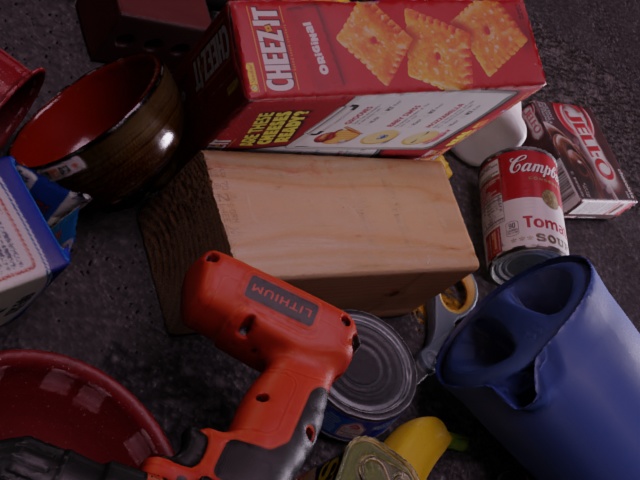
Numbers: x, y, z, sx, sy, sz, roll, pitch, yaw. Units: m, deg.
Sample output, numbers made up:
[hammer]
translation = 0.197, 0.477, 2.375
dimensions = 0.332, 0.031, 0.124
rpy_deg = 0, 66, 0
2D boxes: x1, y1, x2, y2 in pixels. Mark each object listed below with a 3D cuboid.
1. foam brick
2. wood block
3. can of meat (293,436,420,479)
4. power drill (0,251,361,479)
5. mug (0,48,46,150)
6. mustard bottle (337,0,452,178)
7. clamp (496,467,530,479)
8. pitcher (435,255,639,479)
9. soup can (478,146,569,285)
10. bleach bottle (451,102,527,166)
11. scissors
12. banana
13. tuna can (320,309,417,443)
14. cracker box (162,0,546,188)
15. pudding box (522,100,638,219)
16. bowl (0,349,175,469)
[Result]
[foam brick]
translation = -0.124, -0.158, 0.760
dimensions = 0.078, 0.053, 0.051
rpy_deg = 2, 62, -37
[wood block]
translation = -0.005, 0.002, 0.723
dimensions = 0.205, 0.091, 0.090
rpy_deg = -1, 64, -39
[can of meat]
translation = 0.005, 0.176, 0.620
dimensions = 0.057, 0.084, 0.102
rpy_deg = 37, 45, -14
[power drill]
translation = -0.063, 0.096, 0.554
dimensions = 0.184, 0.057, 0.187
rpy_deg = 27, 47, -10
[mug]
translation = -0.225, -0.076, 0.610
dimensions = 0.081, 0.093, 0.117
rpy_deg = 37, 80, -7
[mustard bottle]
translation = 0.038, -0.120, 0.861
dimensions = 0.191, 0.058, 0.096
rpy_deg = 49, 38, -2
[clamp]
translation = 0.182, 0.259, 0.716
dimensions = 0.210, 0.036, 0.164
rpy_deg = 53, 14, -20
[pitcher]
translation = 0.208, 0.134, 0.777
dimensions = 0.149, 0.145, 0.242
rpy_deg = -46, 104, -21
[soup can]
translation = 0.170, -0.018, 0.892
dimensions = 0.068, 0.069, 0.102
rpy_deg = 20, 52, -28
[bleach bottle]
translation = 0.146, -0.187, 0.989
dimensions = 0.102, 0.068, 0.250
rpy_deg = 42, 39, -26
[scissors]
translation = 0.076, 0.072, 0.794
dimensions = 0.201, 0.016, 0.096
rpy_deg = -11, 69, -42
[banana]
translation = 0.053, 0.181, 0.689
dimensions = 0.069, 0.037, 0.197
rpy_deg = 38, 45, -9
[tuna can]
translation = 0.022, 0.090, 0.715
dimensions = 0.086, 0.034, 0.086
rpy_deg = 14, 51, -19
[cracker box]
translation = 0.013, -0.097, 0.708
dimensions = 0.213, 0.164, 0.072
rpy_deg = -6, 77, -27
[pudding box]
translation = 0.239, -0.075, 1.005
dimensions = 0.089, 0.039, 0.113
rpy_deg = -1, 63, -40
[bowl]
translation = -0.150, 0.139, 0.541
dimensions = 0.161, 0.055, 0.162
rpy_deg = 20, 52, -28
